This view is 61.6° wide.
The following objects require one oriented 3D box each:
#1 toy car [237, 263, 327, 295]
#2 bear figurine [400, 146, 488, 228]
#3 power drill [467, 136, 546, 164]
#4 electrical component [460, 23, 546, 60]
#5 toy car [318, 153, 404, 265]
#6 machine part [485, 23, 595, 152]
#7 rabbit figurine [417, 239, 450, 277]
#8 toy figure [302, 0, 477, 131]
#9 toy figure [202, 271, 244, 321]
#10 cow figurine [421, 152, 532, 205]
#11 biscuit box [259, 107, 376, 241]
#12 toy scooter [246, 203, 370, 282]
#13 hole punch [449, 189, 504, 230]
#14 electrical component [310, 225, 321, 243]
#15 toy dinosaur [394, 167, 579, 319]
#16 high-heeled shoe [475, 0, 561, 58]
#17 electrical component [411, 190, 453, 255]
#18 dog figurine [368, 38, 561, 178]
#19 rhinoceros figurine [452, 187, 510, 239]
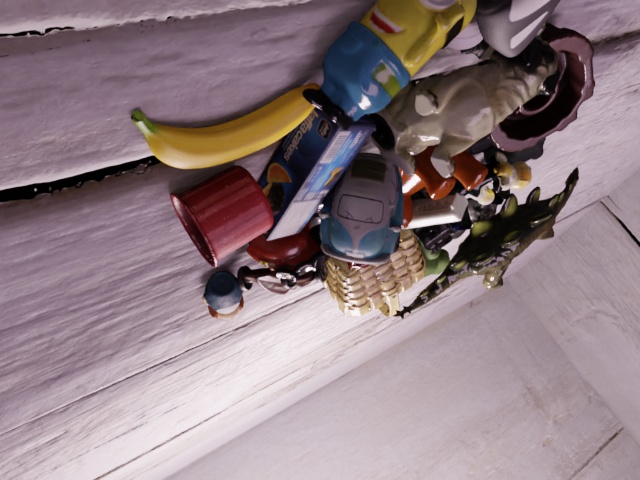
[{"bbox_3d":[-0.056,0.060,0.861,0.089,0.053,0.202,-2,180,19],"label":"toy car"},{"bbox_3d":[0.136,-0.071,0.822,0.120,0.132,0.195,-14,146,-40],"label":"bear figurine"},{"bbox_3d":[0.312,-0.178,0.927,0.232,0.086,0.207,-30,155,15],"label":"power drill"},{"bbox_3d":[0.229,-0.252,0.659,0.102,0.045,0.078,-14,151,-43],"label":"electrical component"},{"bbox_3d":[0.061,-0.056,0.689,0.102,0.109,0.161,93,11,-64],"label":"toy car"},{"bbox_3d":[0.300,-0.212,0.760,0.179,0.056,0.179,-12,134,-13],"label":"machine part"},{"bbox_3d":[0.207,-0.016,1.126,0.159,0.121,0.170,-6,128,-41],"label":"rabbit figurine"},{"bbox_3d":[0.067,-0.185,0.513,0.180,0.082,0.089,-47,177,14],"label":"toy figure"},{"bbox_3d":[-0.154,0.096,0.863,0.064,0.058,0.154,9,155,-2],"label":"toy figure"},{"bbox_3d":[0.254,-0.100,0.878,0.167,0.068,0.098,-17,159,25],"label":"cow figurine"},{"bbox_3d":[-0.018,-0.085,0.639,0.059,0.063,0.202,-14,152,-42],"label":"biscuit box"},{"bbox_3d":[-0.005,0.002,0.756,0.184,0.135,0.075,-28,161,-13],"label":"toy scooter"},{"bbox_3d":[0.264,-0.080,1.006,0.092,0.116,0.142,-52,156,24],"label":"hole punch"},{"bbox_3d":[-0.002,-0.003,0.865,0.119,0.047,0.075,2,-175,42],"label":"electrical component"},{"bbox_3d":[0.329,0.010,1.025,0.471,0.105,0.198,-41,154,-4],"label":"toy dinosaur"},{"bbox_3d":[0.252,-0.281,0.494,0.249,0.086,0.145,-28,130,2],"label":"high-heeled shoe"},{"bbox_3d":[0.187,-0.040,0.986,0.058,0.115,0.134,-38,162,6],"label":"electrical component"},{"bbox_3d":[0.161,-0.171,0.636,0.190,0.173,0.121,-35,131,-20],"label":"dog figurine"},{"bbox_3d":[0.316,-0.068,1.131,0.073,0.112,0.190,-16,161,-36],"label":"rhinoceros figurine"}]
